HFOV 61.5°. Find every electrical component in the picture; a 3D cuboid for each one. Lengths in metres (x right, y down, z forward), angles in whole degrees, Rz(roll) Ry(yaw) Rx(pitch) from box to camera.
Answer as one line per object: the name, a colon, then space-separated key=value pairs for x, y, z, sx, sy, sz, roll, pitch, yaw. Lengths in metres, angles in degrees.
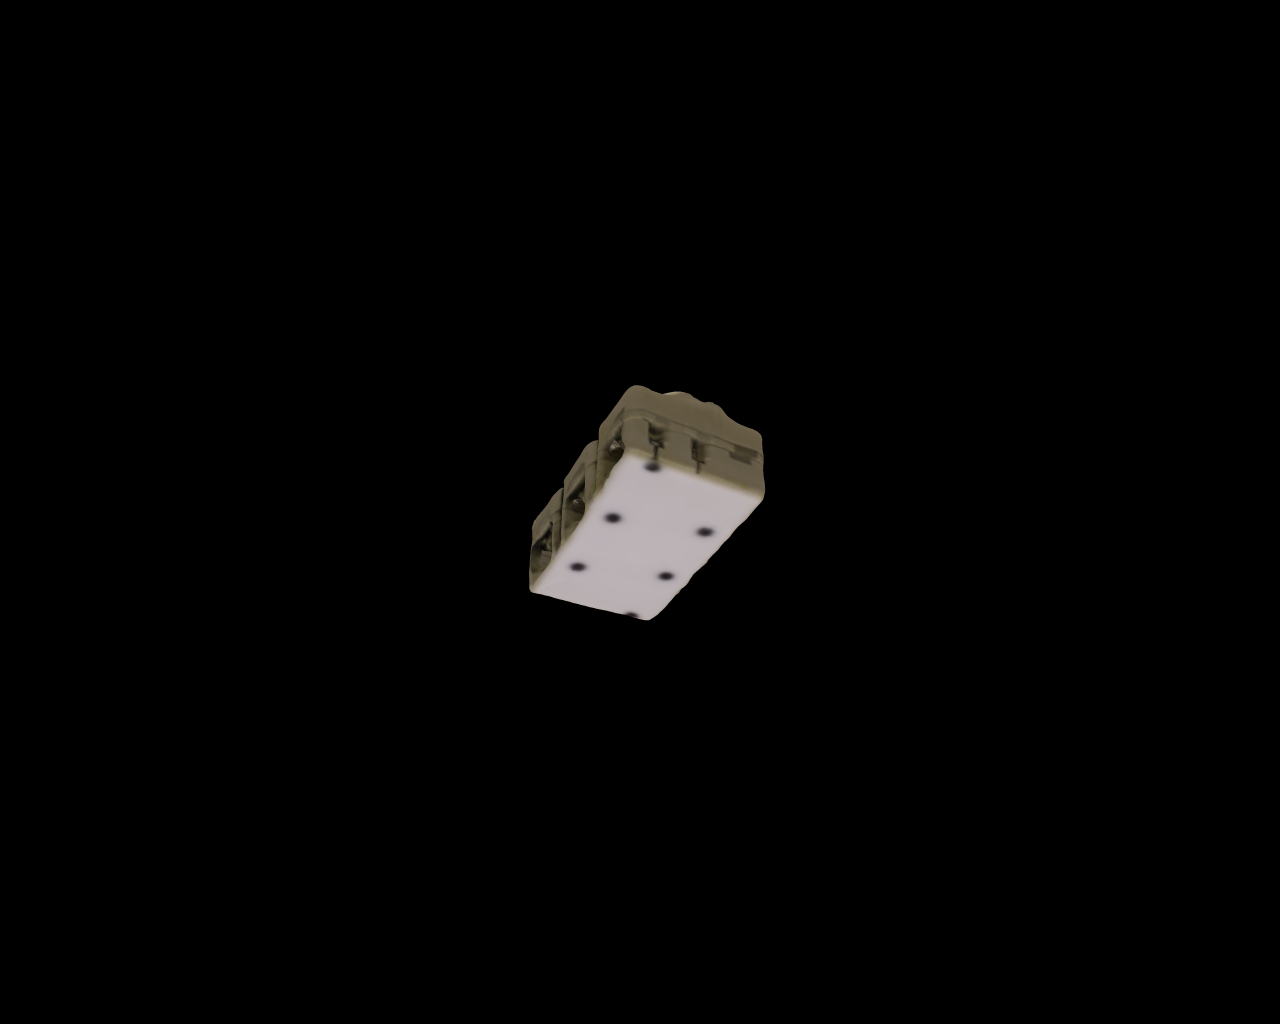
electrical component: x=0.001 y=-0.003 z=0.650 sx=0.089 sy=0.062 sz=0.150 roll=17 pitch=-41 yaw=-21
